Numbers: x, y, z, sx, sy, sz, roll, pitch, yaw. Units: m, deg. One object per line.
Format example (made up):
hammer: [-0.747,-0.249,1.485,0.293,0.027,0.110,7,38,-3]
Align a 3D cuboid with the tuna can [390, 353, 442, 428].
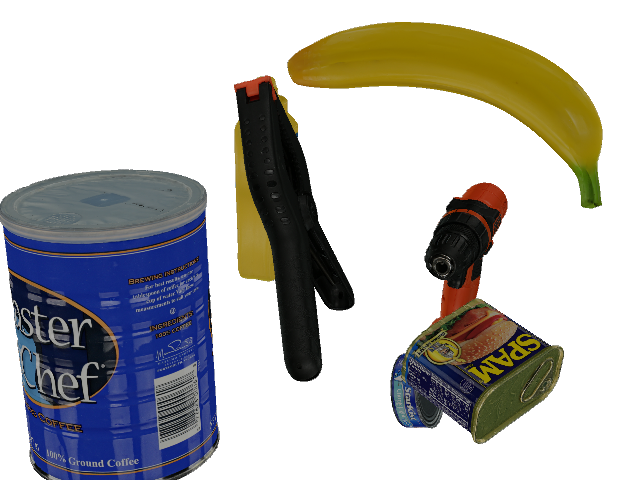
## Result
tuna can: [0.110,0.169,1.206,0.034,0.086,0.086,-5,-2,27]

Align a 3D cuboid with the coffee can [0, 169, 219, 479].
coffee can: [-0.107,0.044,0.556,0.103,0.140,0.103,-1,19,0]

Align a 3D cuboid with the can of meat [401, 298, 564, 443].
can of meat: [0.127,0.100,0.848,0.101,0.057,0.084,-27,45,-32]

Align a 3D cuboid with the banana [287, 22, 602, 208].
banana: [0.080,-0.088,0.609,0.198,0.069,0.037,24,-12,11]

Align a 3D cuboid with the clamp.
clamp: [-0.019,-0.016,0.788,0.036,0.210,0.164,-13,5,13]

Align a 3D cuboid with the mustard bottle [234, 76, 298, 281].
mustard bottle: [-0.051,-0.064,1.035,0.058,0.192,0.096,7,25,19]

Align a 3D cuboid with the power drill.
power drill: [0.132,0.051,1.051,0.057,0.188,0.184,19,28,17]
